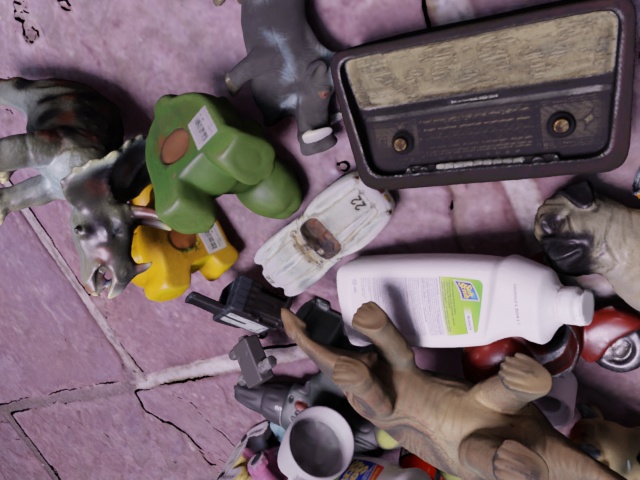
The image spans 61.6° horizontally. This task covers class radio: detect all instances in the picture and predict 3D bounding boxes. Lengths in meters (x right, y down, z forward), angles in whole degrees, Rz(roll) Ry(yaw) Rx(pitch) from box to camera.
[{"bbox_3d":[0.134,-0.118,0.456,0.230,0.073,0.131,-1,116,28],"label":"radio"}]

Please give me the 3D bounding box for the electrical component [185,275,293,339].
[{"bbox_3d":[-0.103,0.078,0.666,0.119,0.048,0.075,25,149,-16],"label":"electrical component"}]

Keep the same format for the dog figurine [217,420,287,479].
[{"bbox_3d":[-0.021,0.370,0.791,0.219,0.108,0.191,42,129,-5],"label":"dog figurine"}]

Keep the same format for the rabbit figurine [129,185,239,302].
[{"bbox_3d":[-0.214,0.007,0.681,0.162,0.122,0.173,55,141,-6],"label":"rabbit figurine"}]

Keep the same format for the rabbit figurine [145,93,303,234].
[{"bbox_3d":[-0.094,-0.071,0.559,0.121,0.170,0.159,-49,55,11],"label":"rabbit figurine"}]

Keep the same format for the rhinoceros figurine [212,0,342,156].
[{"bbox_3d":[-0.031,-0.175,0.515,0.112,0.073,0.190,-7,112,18],"label":"rhinoceros figurine"}]

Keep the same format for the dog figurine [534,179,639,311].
[{"bbox_3d":[0.293,0.030,0.465,0.191,0.121,0.172,43,180,43],"label":"dog figurine"}]

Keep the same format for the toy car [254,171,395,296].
[{"bbox_3d":[-0.001,-0.002,0.600,0.073,0.056,0.202,47,127,-4],"label":"toy car"}]

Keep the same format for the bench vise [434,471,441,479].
[{"bbox_3d":[0.145,0.366,0.647,0.224,0.129,0.240,5,144,10],"label":"bench vise"}]

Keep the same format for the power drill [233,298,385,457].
[{"bbox_3d":[-0.009,0.180,0.694,0.232,0.086,0.207,20,120,16],"label":"power drill"}]

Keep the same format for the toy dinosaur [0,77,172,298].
[{"bbox_3d":[-0.290,-0.118,0.619,0.131,0.192,0.405,96,152,-43],"label":"toy dinosaur"}]

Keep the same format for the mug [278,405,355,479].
[{"bbox_3d":[-0.015,0.267,0.649,0.081,0.109,0.107,24,144,-1],"label":"mug"}]

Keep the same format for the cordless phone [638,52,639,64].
[{"bbox_3d":[0.337,-0.119,0.362,0.184,0.089,0.146,34,127,-8],"label":"cordless phone"}]

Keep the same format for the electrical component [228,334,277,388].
[{"bbox_3d":[-0.086,0.151,0.681,0.094,0.021,0.063,-41,68,49],"label":"electrical component"}]

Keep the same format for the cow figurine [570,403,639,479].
[{"bbox_3d":[0.341,0.220,0.536,0.195,0.085,0.127,-21,112,37],"label":"cow figurine"}]

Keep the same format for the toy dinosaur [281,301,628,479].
[{"bbox_3d":[0.157,0.182,0.503,0.472,0.105,0.198,26,156,22],"label":"toy dinosaur"}]

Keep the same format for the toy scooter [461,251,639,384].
[{"bbox_3d":[0.208,0.085,0.533,0.184,0.075,0.135,-29,101,33],"label":"toy scooter"}]
